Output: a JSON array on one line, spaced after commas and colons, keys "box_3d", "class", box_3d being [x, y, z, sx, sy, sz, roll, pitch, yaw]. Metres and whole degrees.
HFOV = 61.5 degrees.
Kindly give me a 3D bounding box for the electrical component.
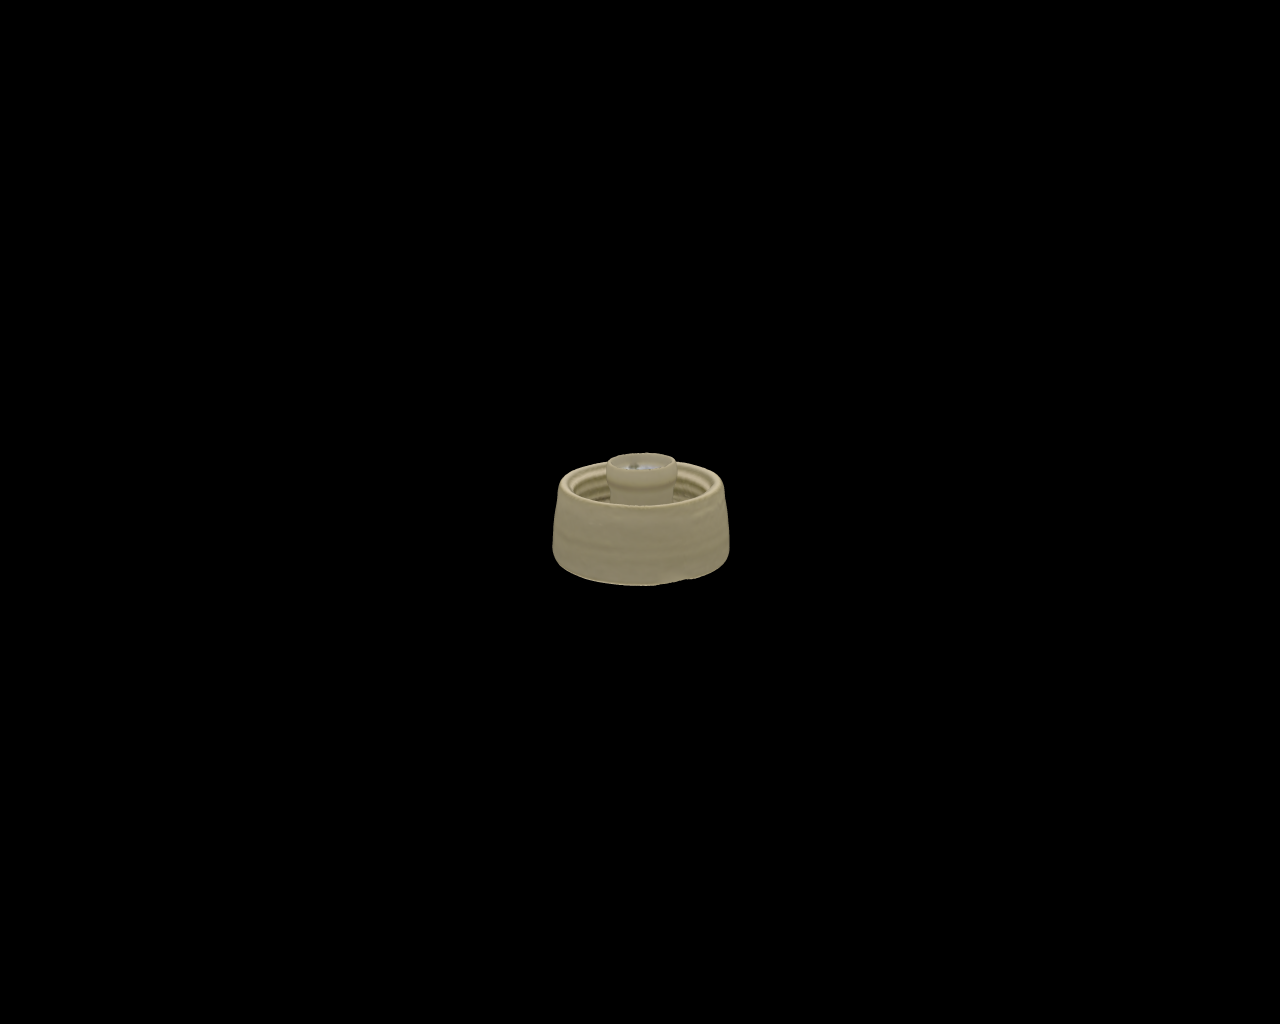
[{"box_3d": [0.001, -0.003, 0.650, 0.108, 0.060, 0.108, 0, 18, 0], "class": "electrical component"}]
